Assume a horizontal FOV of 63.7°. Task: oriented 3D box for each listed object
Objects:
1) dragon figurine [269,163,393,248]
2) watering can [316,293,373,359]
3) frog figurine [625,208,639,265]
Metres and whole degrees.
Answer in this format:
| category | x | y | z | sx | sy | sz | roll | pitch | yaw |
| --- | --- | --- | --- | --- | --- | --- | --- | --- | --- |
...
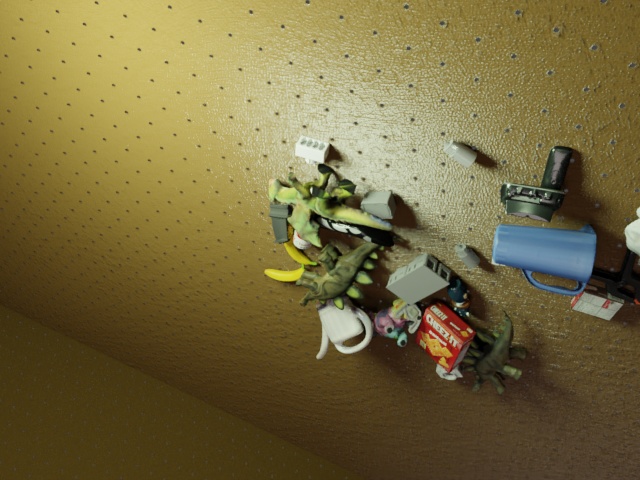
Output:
| category | x | y | z | sx | sy | sz | roll | pitch | yaw |
| --- | --- | --- | --- | --- | --- | --- | --- | --- | --- |
| dragon figurine | 0.005 | -0.076 | 1.502 | 0.413 | 0.237 | 0.124 | 37 | 50 | 15 |
| watering can | 0.053 | 0.312 | 1.866 | 0.105 | 0.226 | 0.342 | -16 | -12 | -44 |
| frog figurine | 0.792 | -0.033 | 1.212 | 0.123 | 0.159 | 0.136 | -14 | 0 | -44 |
